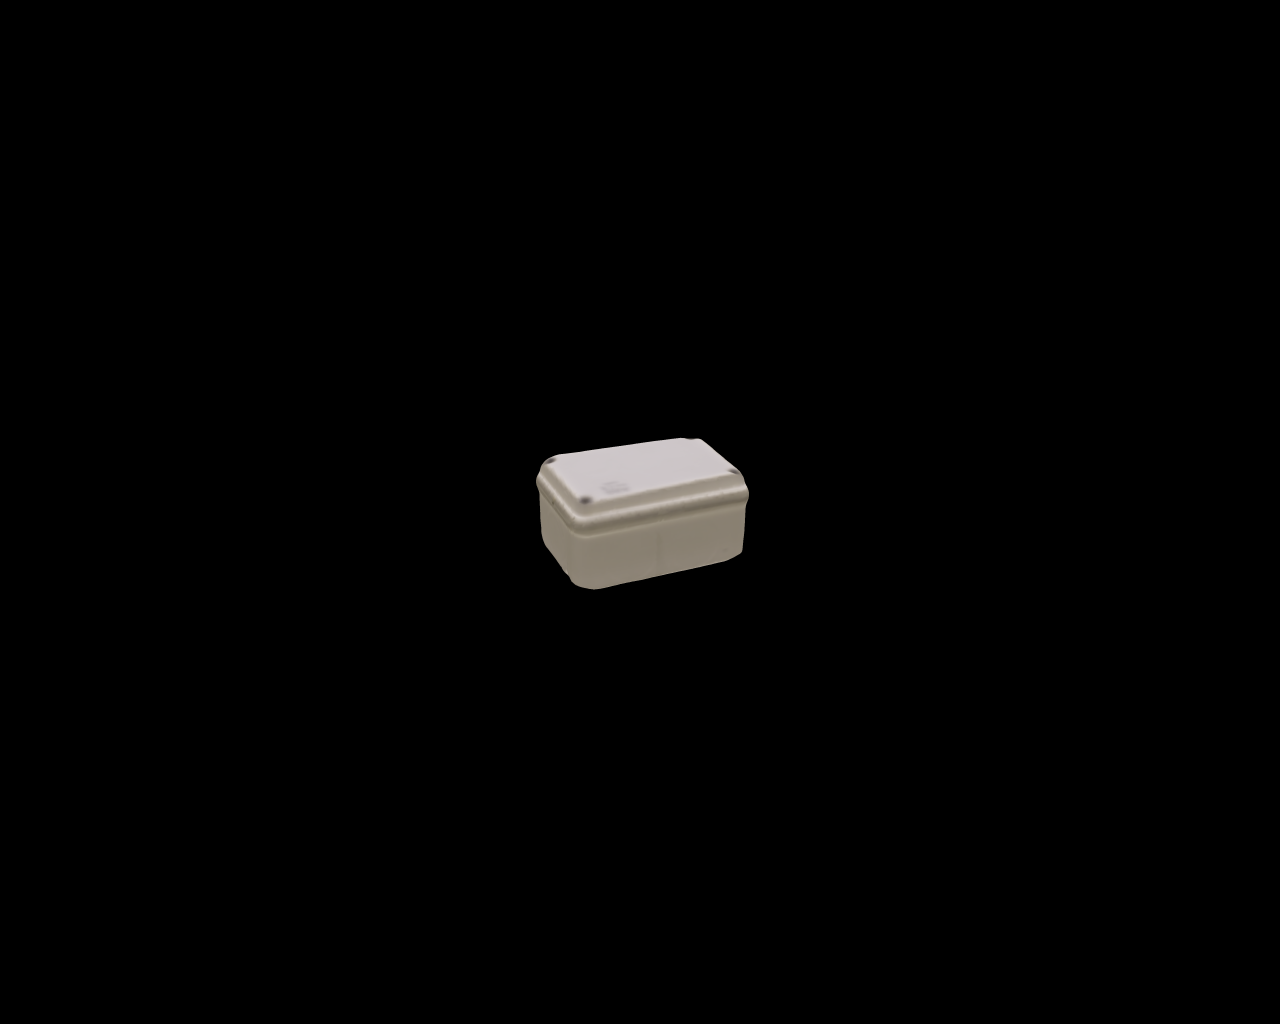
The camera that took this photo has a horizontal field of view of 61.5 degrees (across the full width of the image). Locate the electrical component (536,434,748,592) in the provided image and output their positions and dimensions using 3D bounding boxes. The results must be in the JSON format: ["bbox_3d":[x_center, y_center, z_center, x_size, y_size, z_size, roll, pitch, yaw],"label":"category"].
[{"bbox_3d":[0.001,-0.003,0.650,0.113,0.057,0.078,-10,28,-20],"label":"electrical component"}]
